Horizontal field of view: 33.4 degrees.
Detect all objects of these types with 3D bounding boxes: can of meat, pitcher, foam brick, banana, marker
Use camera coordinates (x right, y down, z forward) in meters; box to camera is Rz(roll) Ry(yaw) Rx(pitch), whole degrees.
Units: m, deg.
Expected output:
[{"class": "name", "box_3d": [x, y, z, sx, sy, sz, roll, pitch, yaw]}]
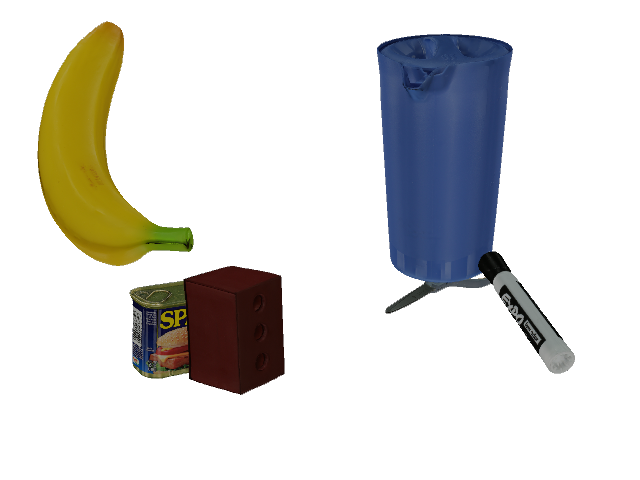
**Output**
[{"class": "can of meat", "box_3d": [-0.148, 0.092, 1.122, 0.101, 0.084, 0.058, -8, 19, -33]}, {"class": "pitcher", "box_3d": [0.130, -0.089, 1.105, 0.149, 0.243, 0.145, -9, 24, -17]}, {"class": "foam brick", "box_3d": [-0.062, 0.063, 0.773, 0.051, 0.078, 0.052, 9, 18, 37]}, {"class": "banana", "box_3d": [-0.125, -0.050, 0.599, 0.069, 0.198, 0.037, -17, -39, -10]}, {"class": "marker", "box_3d": [0.137, 0.045, 0.727, 0.020, 0.020, 0.121, 0, 33, -19]}]

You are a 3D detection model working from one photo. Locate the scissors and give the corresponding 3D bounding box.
[{"class": "scissors", "box_3d": [0.126, 0.040, 1.266, 0.201, 0.016, 0.096, -11, 40, -36]}]
